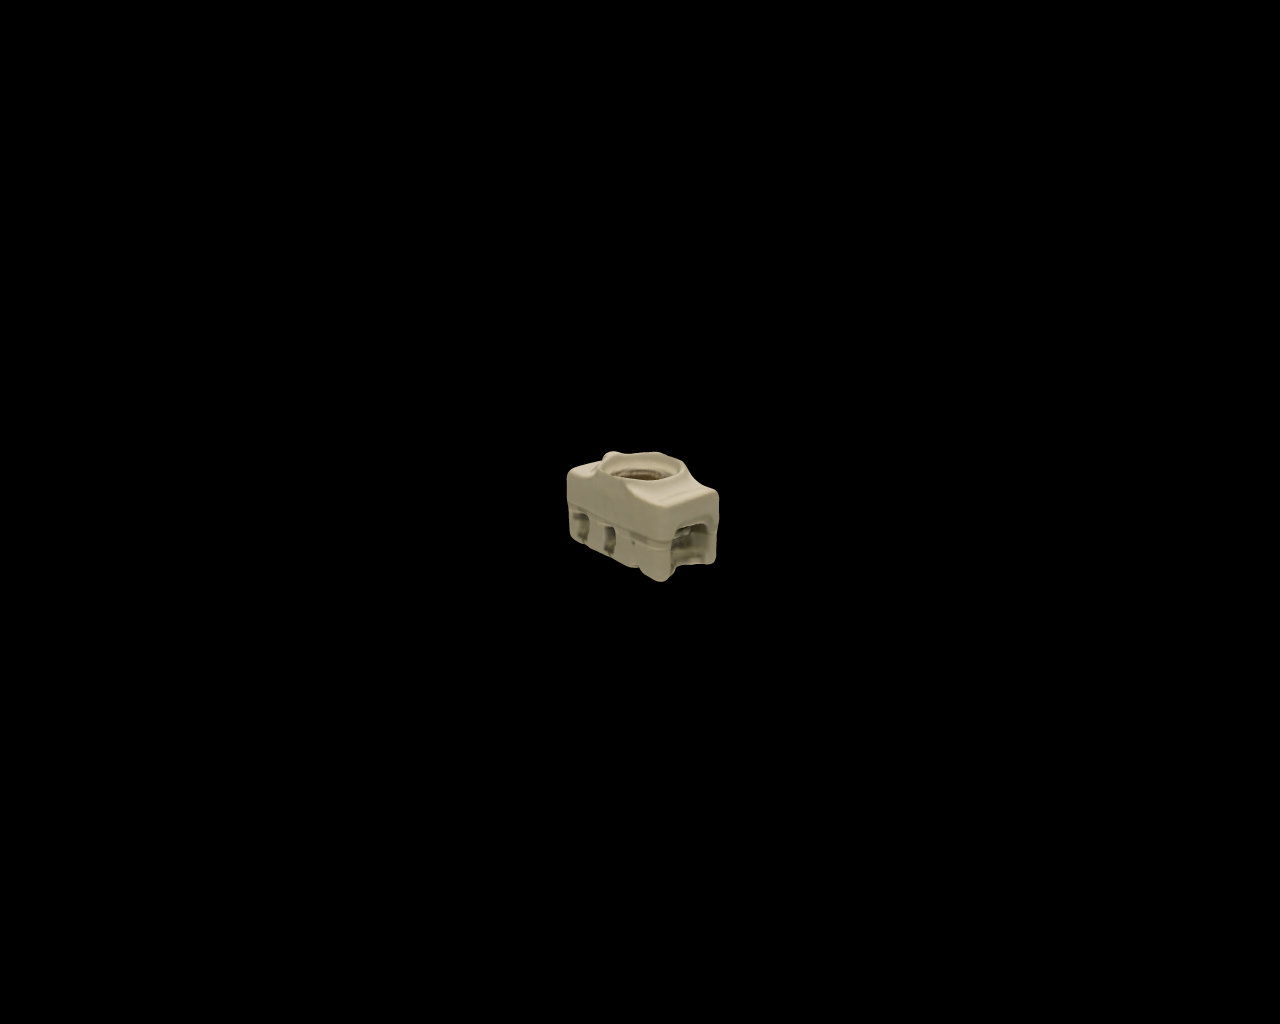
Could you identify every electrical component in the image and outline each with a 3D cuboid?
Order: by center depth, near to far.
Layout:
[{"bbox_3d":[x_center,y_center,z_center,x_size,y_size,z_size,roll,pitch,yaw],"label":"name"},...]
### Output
[{"bbox_3d":[0.001,-0.003,0.650,0.050,0.055,0.089,-17,28,-37],"label":"electrical component"}]
